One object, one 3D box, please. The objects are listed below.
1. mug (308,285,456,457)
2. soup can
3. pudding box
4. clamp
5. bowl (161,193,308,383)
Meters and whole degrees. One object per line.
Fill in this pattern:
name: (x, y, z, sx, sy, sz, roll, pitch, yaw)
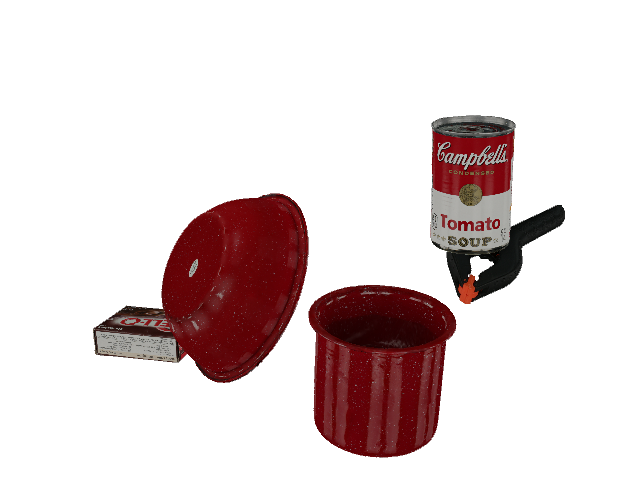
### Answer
mug: (0.042, 0.080, 0.695, 0.093, 0.081, 0.117, 10, 24, 19)
soup can: (0.124, -0.047, 0.882, 0.068, 0.102, 0.068, -1, 19, 0)
pudding box: (-0.207, 0.113, 1.301, 0.114, 0.039, 0.090, 2, 14, 16)
clamp: (0.176, -0.005, 1.142, 0.120, 0.039, 0.171, 24, 48, 24)
bowl: (-0.080, 0.029, 0.850, 0.055, 0.162, 0.162, 23, -13, -33)
